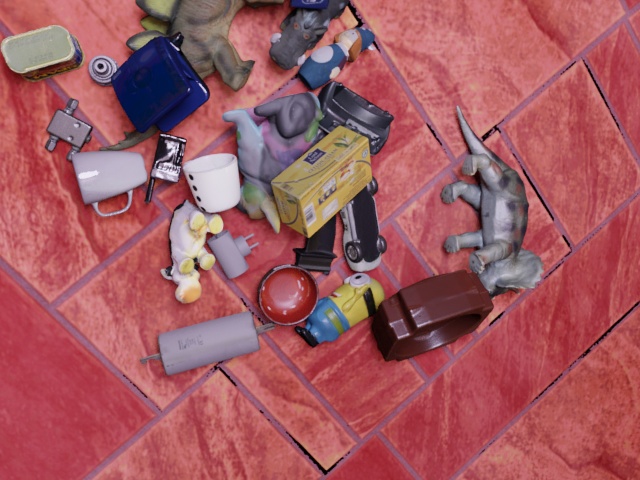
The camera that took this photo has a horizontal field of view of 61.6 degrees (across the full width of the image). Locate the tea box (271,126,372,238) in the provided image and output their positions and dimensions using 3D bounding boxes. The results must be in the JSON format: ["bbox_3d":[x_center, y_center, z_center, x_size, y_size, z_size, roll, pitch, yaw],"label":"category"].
[{"bbox_3d":[0.007,-0.098,0.886,0.169,0.068,0.098,-43,145,-26],"label":"tea box"}]

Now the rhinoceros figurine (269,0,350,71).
[{"bbox_3d":[-0.014,-0.362,0.898,0.073,0.112,0.190,41,80,-21],"label":"rhinoceros figurine"}]

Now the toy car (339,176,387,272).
[{"bbox_3d":[0.074,-0.040,1.006,0.073,0.056,0.201,-17,104,-30],"label":"toy car"}]

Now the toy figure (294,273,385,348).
[{"bbox_3d":[0.041,0.135,1.019,0.180,0.082,0.089,-40,127,-13],"label":"toy figure"}]

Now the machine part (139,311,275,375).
[{"bbox_3d":[-0.197,0.183,0.961,0.243,0.079,0.079,-12,103,-13],"label":"machine part"}]

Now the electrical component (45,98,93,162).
[{"bbox_3d":[-0.402,-0.178,0.868,0.063,0.021,0.094,27,91,-19],"label":"electrical component"}]

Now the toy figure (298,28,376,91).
[{"bbox_3d":[0.033,-0.324,0.942,0.154,0.058,0.064,-40,89,-4],"label":"toy figure"}]

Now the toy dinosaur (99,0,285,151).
[{"bbox_3d":[-0.195,-0.324,0.863,0.198,0.105,0.471,27,96,-11],"label":"toy dinosaur"}]

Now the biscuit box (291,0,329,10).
[{"bbox_3d":[-0.018,-0.460,0.851,0.063,0.059,0.202,0,65,-9],"label":"biscuit box"}]

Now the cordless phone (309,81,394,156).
[{"bbox_3d":[0.036,-0.176,0.973,0.146,0.089,0.184,26,103,-19],"label":"cordless phone"}]

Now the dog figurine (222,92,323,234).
[{"bbox_3d":[-0.070,-0.127,0.917,0.192,0.108,0.219,-11,106,13],"label":"dog figurine"}]

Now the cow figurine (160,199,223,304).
[{"bbox_3d":[-0.231,0.020,0.921,0.068,0.098,0.167,2,109,-48],"label":"cow figurine"}]

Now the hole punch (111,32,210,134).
[{"bbox_3d":[-0.244,-0.229,0.800,0.142,0.092,0.115,-34,100,16],"label":"hole punch"}]

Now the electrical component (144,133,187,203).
[{"bbox_3d":[-0.257,-0.116,0.893,0.048,0.075,0.119,11,93,-16],"label":"electrical component"}]

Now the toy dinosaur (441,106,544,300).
[{"bbox_3d":[0.349,-0.056,1.057,0.192,0.131,0.404,-2,96,-28],"label":"toy dinosaur"}]

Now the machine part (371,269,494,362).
[{"bbox_3d":[0.205,0.142,1.006,0.201,0.200,0.087,-17,63,-12],"label":"machine part"}]

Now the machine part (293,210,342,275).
[{"bbox_3d":[-0.002,-0.003,1.001,0.084,0.039,0.138,11,105,-12],"label":"machine part"}]

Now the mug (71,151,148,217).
[{"bbox_3d":[-0.335,-0.097,0.872,0.107,0.081,0.109,-18,99,-21],"label":"mug"}]
